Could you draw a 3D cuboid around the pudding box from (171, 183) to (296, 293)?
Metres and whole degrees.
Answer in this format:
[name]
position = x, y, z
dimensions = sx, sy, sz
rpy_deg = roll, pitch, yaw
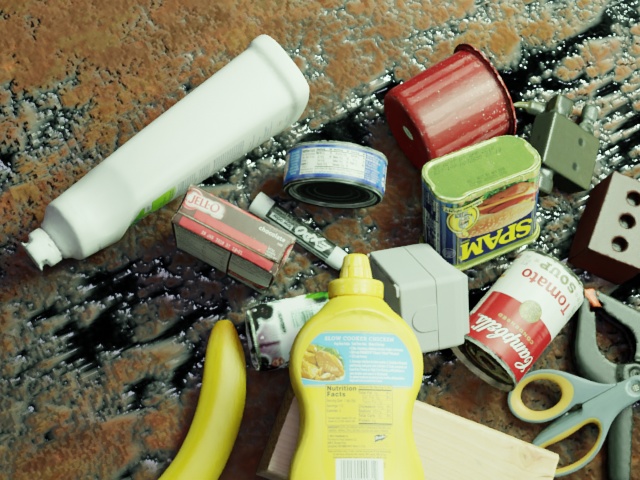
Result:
[pudding box]
position = -0.070, 0.001, 0.843
dimensions = 0.090, 0.113, 0.039
rpy_deg = 29, 77, 0

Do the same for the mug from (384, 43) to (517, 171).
[mug]
position = 0.112, -0.099, 0.916
dimensions = 0.081, 0.093, 0.117
rpy_deg = -30, 117, -9

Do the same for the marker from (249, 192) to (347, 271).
[marker]
position = -0.006, 0.001, 0.901
dimensions = 0.121, 0.020, 0.020
rpy_deg = 35, 73, 2

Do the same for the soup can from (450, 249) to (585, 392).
[soup can]
position = 0.164, 0.066, 0.885
dimensions = 0.068, 0.068, 0.102
rpy_deg = 42, 73, 3

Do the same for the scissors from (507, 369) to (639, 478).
[scissors]
position = 0.240, 0.112, 0.876
dimensions = 0.202, 0.016, 0.096
rpy_deg = -43, 73, 5

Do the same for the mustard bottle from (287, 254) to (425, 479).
[mustard bottle]
position = 0.025, 0.105, 0.763
dimensions = 0.096, 0.058, 0.191
rpy_deg = 1, 77, -3

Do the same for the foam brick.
[foam brick]
position = 0.257, -0.010, 0.926
dimensions = 0.053, 0.051, 0.078
rpy_deg = 22, 74, -2

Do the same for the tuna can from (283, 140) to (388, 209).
[tuna can]
position = 0.012, -0.053, 0.883
dimensions = 0.086, 0.086, 0.034
rpy_deg = 7, 76, -7

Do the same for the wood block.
[wood block]
position = 0.065, 0.175, 0.830
dimensions = 0.206, 0.090, 0.091
rpy_deg = 21, 74, -3

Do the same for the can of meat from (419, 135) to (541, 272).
[can of meat]
position = 0.133, -0.032, 0.888
dimensions = 0.102, 0.084, 0.057
rpy_deg = -21, 47, -13

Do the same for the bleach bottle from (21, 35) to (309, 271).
[bleach bottle]
position = -0.127, -0.061, 0.856
dimensions = 0.250, 0.103, 0.068
rpy_deg = -37, 85, -16

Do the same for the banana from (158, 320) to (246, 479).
[banana]
position = -0.103, 0.158, 0.837
dimensions = 0.069, 0.037, 0.197
rpy_deg = 33, 74, 0

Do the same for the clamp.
[clamp]
position = 0.274, 0.116, 0.901
dimensions = 0.120, 0.039, 0.171
rpy_deg = -17, 81, -8
